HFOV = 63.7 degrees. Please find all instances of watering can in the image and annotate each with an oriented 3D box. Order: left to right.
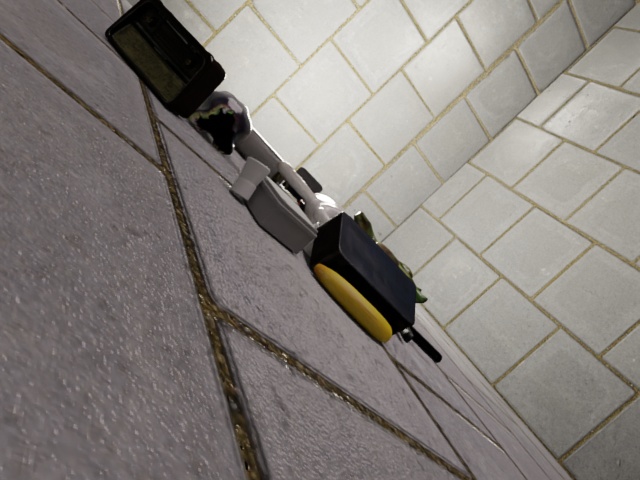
[{"bbox_3d":[0.004,-0.062,1.239,0.344,0.104,0.227,54,3,-16],"label":"watering can"}]

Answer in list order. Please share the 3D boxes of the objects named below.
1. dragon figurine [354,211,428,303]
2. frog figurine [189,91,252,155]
[{"bbox_3d":[0.147,0.039,1.222,0.413,0.122,0.241,-94,162,-81],"label":"dragon figurine"},{"bbox_3d":[-0.215,-0.276,1.131,0.136,0.121,0.163,25,24,-20],"label":"frog figurine"}]
